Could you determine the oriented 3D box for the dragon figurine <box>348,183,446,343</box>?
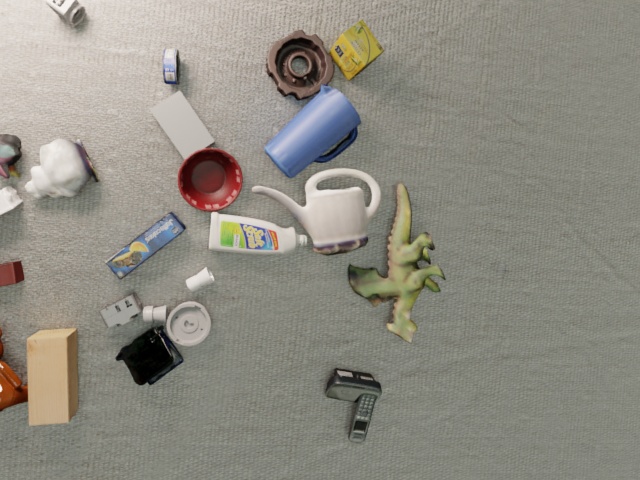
[{"bbox_3d":[0.193,0.074,1.398,0.243,0.122,0.411,-21,87,0],"label":"dragon figurine"}]

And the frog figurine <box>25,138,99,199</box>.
[{"bbox_3d":[-0.628,-0.163,1.229,0.161,0.124,0.135,-28,117,-19],"label":"frog figurine"}]

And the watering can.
[{"bbox_3d":[0.004,-0.068,1.343,0.349,0.104,0.223,-9,94,-17],"label":"watering can"}]
